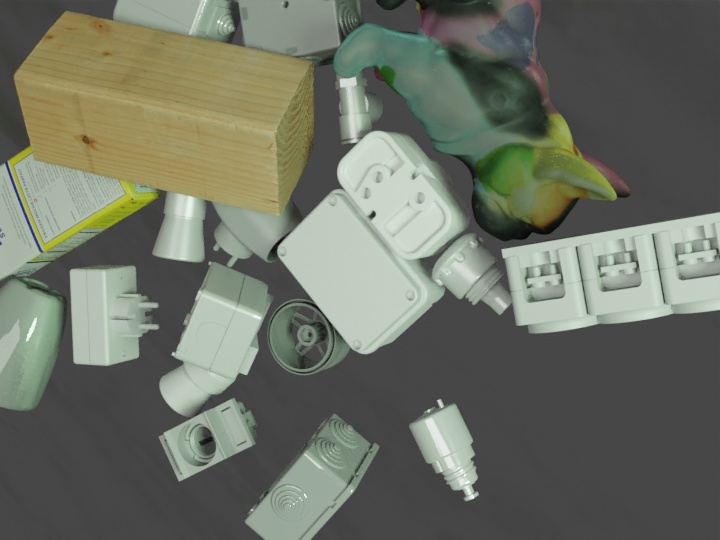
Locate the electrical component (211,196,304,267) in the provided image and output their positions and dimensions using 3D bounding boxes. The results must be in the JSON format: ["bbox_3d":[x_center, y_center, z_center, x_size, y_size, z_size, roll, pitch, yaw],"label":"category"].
[{"bbox_3d":[-0.094,-0.036,0.883,0.077,0.043,0.079,49,120,15],"label":"electrical component"}]

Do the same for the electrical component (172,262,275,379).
[{"bbox_3d":[-0.108,0.039,0.876,0.061,0.096,0.061,23,105,-8],"label":"electrical component"}]

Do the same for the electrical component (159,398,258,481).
[{"bbox_3d":[-0.122,0.140,0.899,0.081,0.064,0.042,-28,83,23],"label":"electrical component"}]

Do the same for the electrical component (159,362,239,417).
[{"bbox_3d":[-0.136,0.091,0.911,0.055,0.045,0.045,-43,78,21],"label":"electrical component"}]

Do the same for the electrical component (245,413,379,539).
[{"bbox_3d":[-0.038,0.168,0.847,0.048,0.100,0.099,40,109,2],"label":"electrical component"}]

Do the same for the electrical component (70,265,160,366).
[{"bbox_3d":[-0.207,0.039,0.937,0.076,0.047,0.083,1,95,24],"label":"electrical component"}]

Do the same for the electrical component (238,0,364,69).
[{"bbox_3d":[-0.048,-0.205,0.844,0.100,0.048,0.099,-7,92,24],"label":"electrical component"}]

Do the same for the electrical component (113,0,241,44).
[{"bbox_3d":[-0.144,-0.206,0.879,0.096,0.062,0.061,28,105,19],"label":"electrical component"}]

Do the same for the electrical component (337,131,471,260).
[{"bbox_3d":[0.036,-0.057,0.814,0.054,0.059,0.095,-43,78,21],"label":"electrical component"}]

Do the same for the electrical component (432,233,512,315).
[{"bbox_3d":[0.088,0.006,0.806,0.062,0.048,0.048,44,110,7],"label":"electrical component"}]

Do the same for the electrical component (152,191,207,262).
[{"bbox_3d":[-0.149,-0.042,0.908,0.044,0.044,0.065,10,94,23],"label":"electrical component"}]

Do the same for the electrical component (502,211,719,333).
[{"bbox_3d":[0.185,0.002,0.736,0.150,0.089,0.061,-10,91,24],"label":"electrical component"}]

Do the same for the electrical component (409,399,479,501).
[{"bbox_3d":[0.069,0.139,0.827,0.040,0.040,0.078,-28,83,23],"label":"electrical component"}]

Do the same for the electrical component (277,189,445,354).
[{"bbox_3d":[0.000,0.000,0.836,0.078,0.057,0.113,-44,77,21],"label":"electrical component"}]
